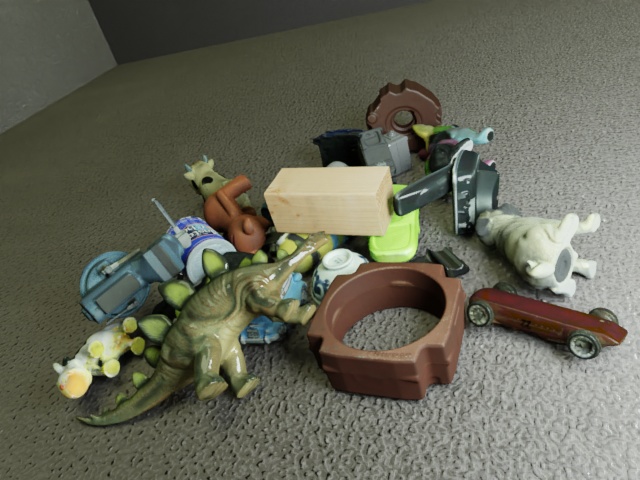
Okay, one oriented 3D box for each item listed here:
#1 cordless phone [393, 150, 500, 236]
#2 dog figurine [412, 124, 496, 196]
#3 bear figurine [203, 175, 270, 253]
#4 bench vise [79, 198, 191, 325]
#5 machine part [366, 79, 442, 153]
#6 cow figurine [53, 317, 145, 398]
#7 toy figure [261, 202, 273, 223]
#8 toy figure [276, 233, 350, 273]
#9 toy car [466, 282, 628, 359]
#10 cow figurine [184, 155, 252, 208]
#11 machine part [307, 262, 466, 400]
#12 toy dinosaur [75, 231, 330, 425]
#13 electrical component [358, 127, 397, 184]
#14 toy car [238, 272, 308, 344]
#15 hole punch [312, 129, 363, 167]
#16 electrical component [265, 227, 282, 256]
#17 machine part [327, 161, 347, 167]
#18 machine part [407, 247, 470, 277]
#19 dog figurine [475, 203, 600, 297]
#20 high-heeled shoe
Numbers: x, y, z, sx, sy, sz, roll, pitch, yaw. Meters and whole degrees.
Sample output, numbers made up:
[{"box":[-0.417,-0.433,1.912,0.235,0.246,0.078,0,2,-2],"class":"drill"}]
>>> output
[{"box":[0.214,-0.061,0.939,0.184,0.146,0.089,-25,42,-14],"class":"cordless phone"},{"box":[0.259,-0.185,1.153,0.191,0.108,0.219,-32,31,-18],"class":"dog figurine"},{"box":[-0.155,-0.043,1.114,0.132,0.120,0.196,-29,37,-30],"class":"bear figurine"},{"box":[-0.345,0.054,0.977,0.241,0.128,0.223,-3,47,57],"class":"bench vise"},{"box":[0.197,-0.285,1.264,0.179,0.179,0.056,-9,37,13],"class":"machine part"},{"box":[-0.375,0.195,0.878,0.098,0.068,0.167,-15,15,29],"class":"cow figurine"},{"box":[-0.065,-0.096,1.195,0.154,0.058,0.064,-41,2,-34],"class":"toy figure"},{"box":[-0.002,-0.006,1.021,0.180,0.082,0.089,-29,32,-22],"class":"toy figure"},{"box":[0.299,0.109,0.727,0.202,0.053,0.089,15,24,39],"class":"toy car"},{"box":[-0.250,-0.124,1.274,0.085,0.127,0.195,-33,38,-29],"class":"cow figurine"},{"box":[0.099,0.123,0.769,0.202,0.087,0.201,1,37,24],"class":"machine part"},{"box":[-0.170,0.142,0.796,0.471,0.105,0.199,-44,57,-4],"class":"toy dinosaur"},{"box":[0.122,-0.162,1.149,0.058,0.115,0.134,-15,-11,2],"class":"electrical component"},{"box":[-0.092,0.093,0.891,0.109,0.102,0.162,-3,33,23],"class":"toy car"},{"box":[0.067,-0.209,1.274,0.142,0.115,0.092,5,30,31],"class":"hole punch"},{"box":[-0.081,-0.002,1.104,0.063,0.021,0.094,-13,32,6],"class":"electrical component"},{"box":[0.004,-0.099,1.161,0.079,0.079,0.243,9,41,35],"class":"machine part"},{"box":[0.170,0.053,0.890,0.139,0.039,0.084,-18,37,-5],"class":"machine part"},{"box":[0.299,0.008,0.820,0.172,0.121,0.191,-4,12,-43],"class":"dog figurine"},{"box":[-0.187,0.105,0.979,0.248,0.145,0.086,-7,33,-44],"class":"high-heeled shoe"}]
